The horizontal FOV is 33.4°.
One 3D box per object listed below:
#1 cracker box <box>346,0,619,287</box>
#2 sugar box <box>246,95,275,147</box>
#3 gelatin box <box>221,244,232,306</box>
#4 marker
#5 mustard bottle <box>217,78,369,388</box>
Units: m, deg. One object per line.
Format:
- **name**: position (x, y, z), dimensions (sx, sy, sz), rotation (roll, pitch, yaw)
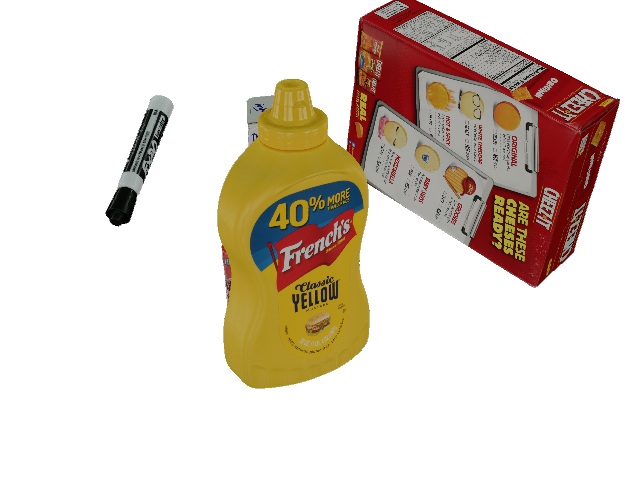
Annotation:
- **cracker box**: position (0.125, -0.086, 0.890), dimensions (0.214, 0.164, 0.072), rotation (33, 50, 27)
- **sugar box**: position (-0.062, -0.072, 1.247), dimensions (0.048, 0.176, 0.093), rotation (-5, 26, -2)
- **gelatin box**: position (-0.056, 0.043, 1.039), dimensions (0.073, 0.089, 0.030), rotation (-5, 27, -5)
- **marker**: position (-0.137, -0.061, 0.813), dimensions (0.020, 0.121, 0.020), rotation (9, -35, 6)
- **mustard bottle**: position (-0.015, -0.006, 0.653), dimensions (0.096, 0.192, 0.058), rotation (-16, 33, -25)
